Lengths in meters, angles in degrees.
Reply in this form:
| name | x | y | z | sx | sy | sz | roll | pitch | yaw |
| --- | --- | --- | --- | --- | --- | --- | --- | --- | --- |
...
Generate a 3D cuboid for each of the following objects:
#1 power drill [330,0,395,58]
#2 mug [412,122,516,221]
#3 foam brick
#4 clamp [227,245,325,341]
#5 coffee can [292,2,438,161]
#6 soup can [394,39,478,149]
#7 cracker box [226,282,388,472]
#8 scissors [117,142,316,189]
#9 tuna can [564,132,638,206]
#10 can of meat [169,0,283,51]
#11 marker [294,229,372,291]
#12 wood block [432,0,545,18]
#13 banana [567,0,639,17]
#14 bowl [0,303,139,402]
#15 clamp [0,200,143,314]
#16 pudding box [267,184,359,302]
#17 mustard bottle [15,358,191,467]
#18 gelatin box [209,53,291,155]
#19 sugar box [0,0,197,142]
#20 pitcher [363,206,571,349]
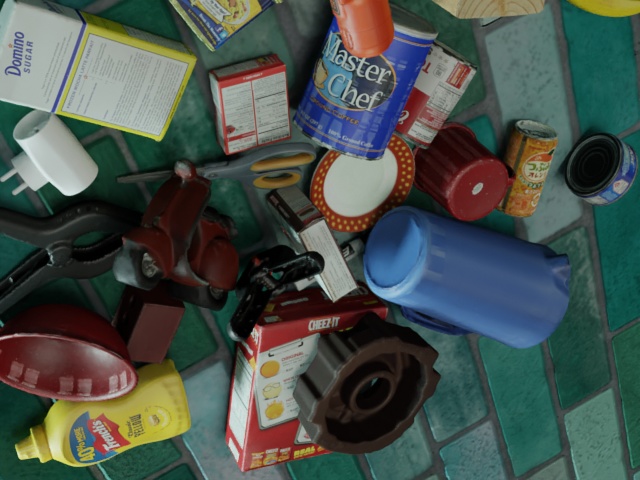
| name | x | y | z | sx | sy | sz | roll | pitch | yaw |
| --- | --- | --- | --- | --- | --- | --- | --- | --- | --- |
| power drill | -0.005 | -0.267 | 0.924 | 0.057 | 0.188 | 0.184 | -25 | 130 | -10 |
| mug | 0.170 | -0.074 | 1.213 | 0.117 | 0.082 | 0.093 | -1 | 121 | -27 |
| foam brick | -0.187 | 0.087 | 1.150 | 0.051 | 0.053 | 0.078 | 11 | 114 | -33 |
| clamp | -0.060 | 0.050 | 1.116 | 0.120 | 0.172 | 0.039 | -38 | 101 | -9 |
| coffee can | 0.044 | -0.165 | 1.072 | 0.102 | 0.103 | 0.140 | 9 | 116 | -32 |
| soup can | 0.113 | -0.158 | 1.137 | 0.068 | 0.069 | 0.102 | 20 | 109 | -36 |
| cracker box | -0.020 | 0.162 | 1.277 | 0.164 | 0.072 | 0.214 | -7 | 122 | -26 |
| scissors | -0.101 | -0.066 | 1.112 | 0.202 | 0.016 | 0.096 | -12 | 159 | 3 |
| tuna can | 0.339 | -0.086 | 1.292 | 0.033 | 0.086 | 0.086 | 24 | 107 | -35 |
| can of meat | -0.097 | -0.236 | 0.981 | 0.084 | 0.057 | 0.102 | -38 | 130 | 2 |
| marker | 0.022 | 0.021 | 1.238 | 0.121 | 0.020 | 0.020 | -31 | 130 | -7 |
| wood block | 0.115 | -0.280 | 0.966 | 0.090 | 0.206 | 0.091 | -9 | 125 | -22 |
| banana | 0.288 | -0.285 | 1.155 | 0.197 | 0.037 | 0.070 | 17 | 139 | -32 |
| bowl | -0.263 | 0.110 | 1.096 | 0.162 | 0.055 | 0.162 | 4 | 148 | 2 |
| clamp | -0.269 | 0.015 | 1.069 | 0.209 | 0.036 | 0.165 | -8 | 133 | -28 |
| pudding box | -0.008 | 0.001 | 1.163 | 0.039 | 0.090 | 0.113 | -34 | 129 | -6 |
| mustard bottle | -0.244 | 0.204 | 1.194 | 0.191 | 0.058 | 0.096 | -18 | 130 | -16 |
| gelatin box | -0.070 | -0.136 | 1.079 | 0.073 | 0.030 | 0.089 | -18 | 130 | -17 |
| sugar box | -0.212 | -0.158 | 0.981 | 0.176 | 0.048 | 0.093 | 15 | 113 | -30 |
| pitcher | 0.163 | 0.047 | 1.255 | 0.242 | 0.145 | 0.149 | 18 | 94 | -37 |
